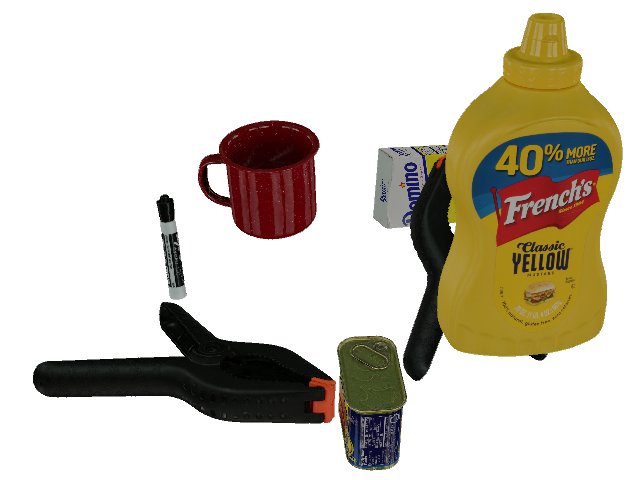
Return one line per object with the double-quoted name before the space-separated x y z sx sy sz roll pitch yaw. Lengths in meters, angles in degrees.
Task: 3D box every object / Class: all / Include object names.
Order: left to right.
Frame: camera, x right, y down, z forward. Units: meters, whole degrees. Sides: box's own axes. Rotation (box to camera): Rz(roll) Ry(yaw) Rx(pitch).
"marker" -0.164 0.007 1.176 0.020 0.121 0.020 -4 22 2
"clamp" -0.081 0.092 0.792 0.210 0.036 0.164 8 19 20
"mug" -0.058 -0.055 1.005 0.117 0.081 0.093 0 36 5
"can of meat" 0.047 0.156 1.021 0.057 0.084 0.102 -3 36 -4
"sugar box" 0.155 -0.069 1.300 0.176 0.093 0.048 -7 25 -22
"clamp" 0.100 0.022 0.797 0.120 0.171 0.039 -15 -3 -28
"mustard bottle" 0.117 -0.030 0.593 0.096 0.192 0.058 -4 26 -7
